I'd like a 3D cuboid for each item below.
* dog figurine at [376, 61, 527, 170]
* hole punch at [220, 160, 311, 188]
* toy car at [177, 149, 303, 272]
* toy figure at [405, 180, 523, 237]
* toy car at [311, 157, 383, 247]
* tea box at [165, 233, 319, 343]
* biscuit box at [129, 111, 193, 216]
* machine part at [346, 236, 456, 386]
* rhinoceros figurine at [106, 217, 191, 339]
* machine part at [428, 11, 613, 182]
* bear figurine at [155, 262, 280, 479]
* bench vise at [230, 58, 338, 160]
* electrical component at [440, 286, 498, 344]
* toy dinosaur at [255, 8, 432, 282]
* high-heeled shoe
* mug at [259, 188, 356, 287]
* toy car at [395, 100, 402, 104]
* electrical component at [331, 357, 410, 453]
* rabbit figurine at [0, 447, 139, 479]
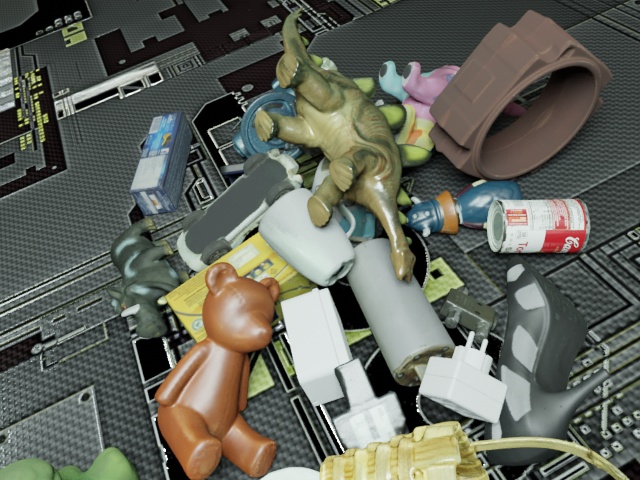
[{"bbox_3d":[0.198,-0.190,0.811,0.219,0.191,0.109,6,10,-21],"label":"dog figurine"},{"bbox_3d":[-0.082,-0.074,0.811,0.142,0.092,0.116,-9,7,8],"label":"hole punch"},{"bbox_3d":[-0.109,-0.039,0.724,0.202,0.056,0.074,-41,66,5],"label":"toy car"},{"bbox_3d":[0.192,-0.039,0.722,0.155,0.057,0.064,-13,46,7],"label":"toy figure"},{"bbox_3d":[0.034,-0.069,0.760,0.109,0.102,0.162,2,52,14],"label":"toy car"},{"bbox_3d":[-0.098,0.070,0.695,0.170,0.068,0.098,-35,51,-15],"label":"tea box"},{"bbox_3d":[-0.267,-0.135,0.920,0.059,0.062,0.203,-8,48,9],"label":"biscuit box"},{"bbox_3d":[0.090,0.080,0.633,0.079,0.079,0.243,-21,47,-4],"label":"machine part"},{"bbox_3d":[-0.245,0.052,0.745,0.112,0.073,0.190,-27,48,-10],"label":"rhinoceros figurine"},{"bbox_3d":[0.260,-0.173,0.703,0.201,0.201,0.087,-52,51,29],"label":"machine part"},{"bbox_3d":[-0.090,0.133,0.577,0.132,0.120,0.195,24,86,42],"label":"bear figurine"},{"bbox_3d":[-0.037,-0.197,0.863,0.224,0.128,0.241,-32,32,-4],"label":"bench vise"},{"bbox_3d":[0.174,0.084,0.624,0.063,0.021,0.094,27,25,11],"label":"electrical component"},{"bbox_3d":[0.020,-0.155,0.687,0.198,0.105,0.471,-2,59,-44],"label":"toy dinosaur"},{"bbox_3d":[0.217,0.123,0.591,0.145,0.086,0.249,-46,19,21],"label":"high-heeled shoe"},{"bbox_3d":[-0.001,-0.002,0.649,0.109,0.080,0.107,-28,66,-33],"label":"mug"},{"bbox_3d":[0.131,-0.207,0.888,0.202,0.053,0.089,-28,46,-9],"label":"toy car"},{"bbox_3d":[0.048,0.184,0.547,0.075,0.047,0.119,-25,70,-6],"label":"electrical component"},{"bbox_3d":[-0.264,0.255,0.508,0.159,0.170,0.121,-20,48,-4],"label":"rabbit figurine"}]
